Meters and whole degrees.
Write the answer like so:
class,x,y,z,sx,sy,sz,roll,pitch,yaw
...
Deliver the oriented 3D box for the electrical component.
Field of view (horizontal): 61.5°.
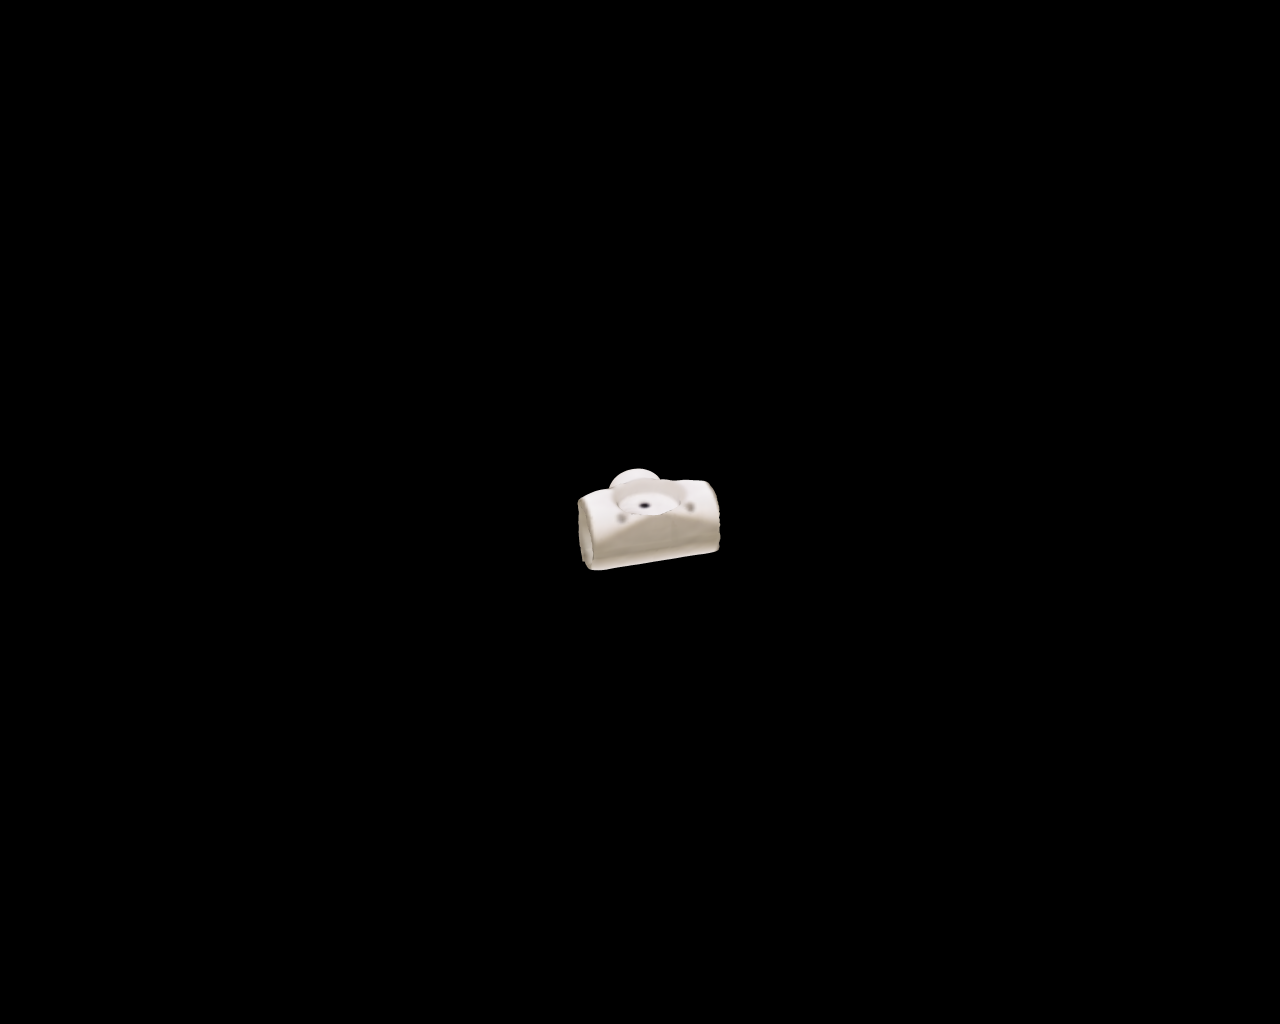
class,x,y,z,sx,sy,sz,roll,pitch,yaw
electrical component,0.001,-0.003,0.650,0.077,0.044,0.079,-8,36,-11
